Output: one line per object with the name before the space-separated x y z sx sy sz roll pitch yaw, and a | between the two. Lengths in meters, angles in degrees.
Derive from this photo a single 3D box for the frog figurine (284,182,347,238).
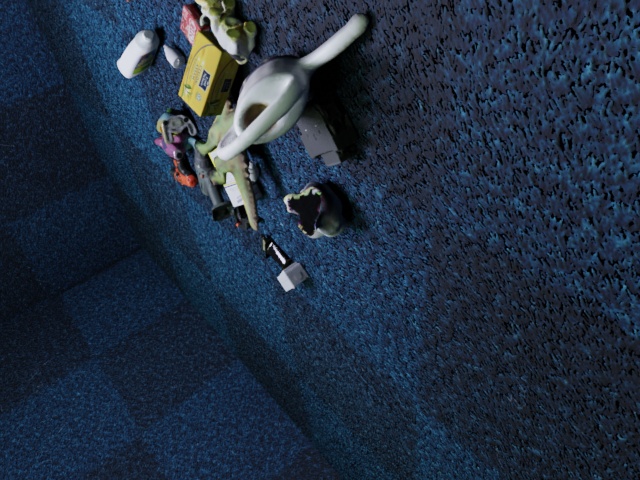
frog figurine | 0.004 -0.059 1.166 0.139 0.122 0.158 34 -176 25

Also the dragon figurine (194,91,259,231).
dragon figurine | -0.198 -0.238 1.277 0.239 0.123 0.411 -31 86 56

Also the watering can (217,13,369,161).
watering can | -0.055 -0.274 0.908 0.103 0.344 0.229 42 -161 -24
